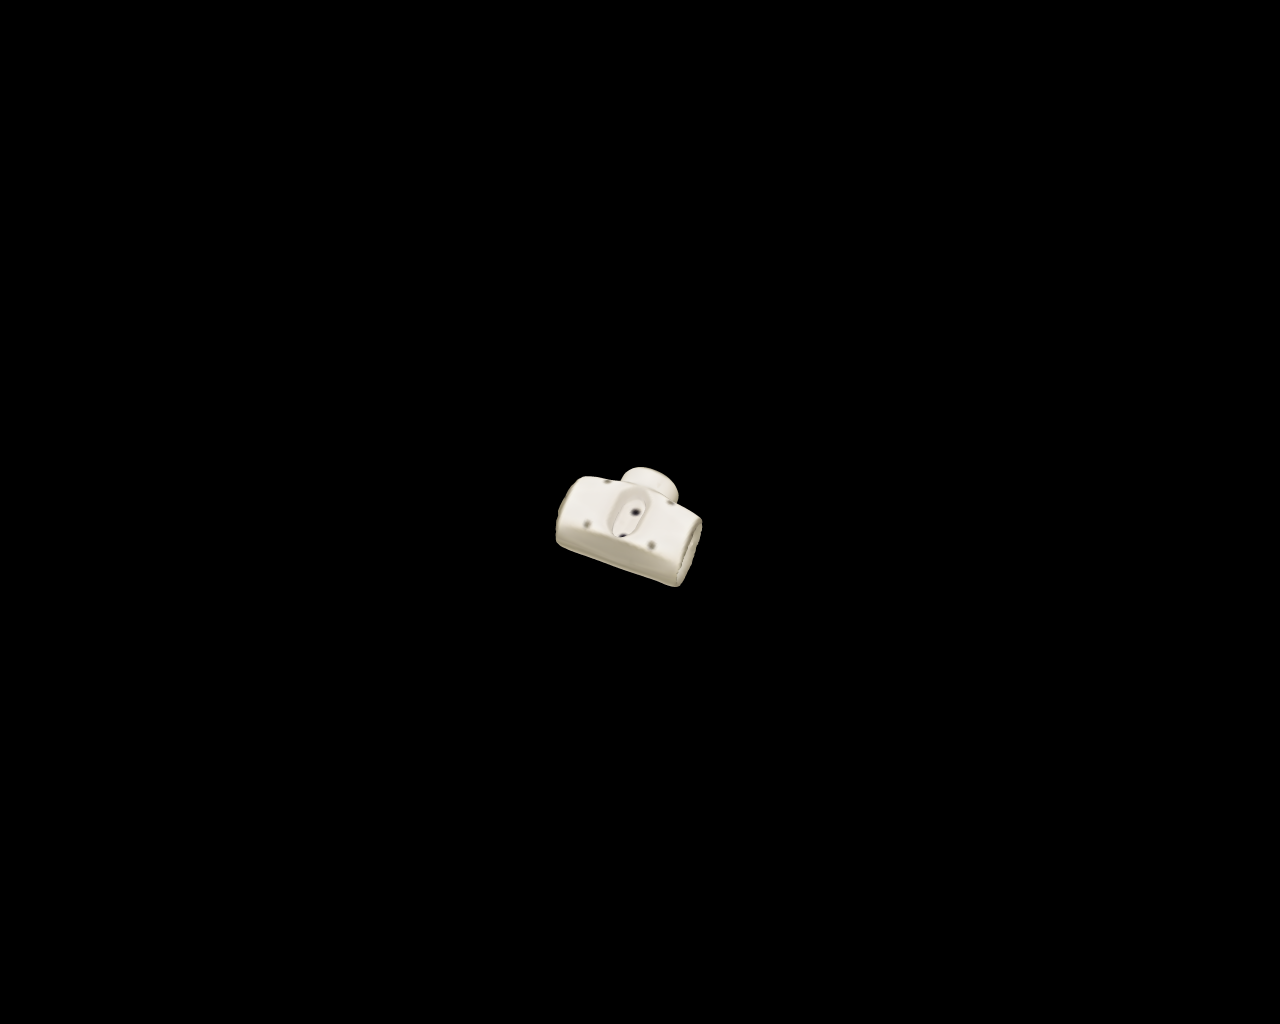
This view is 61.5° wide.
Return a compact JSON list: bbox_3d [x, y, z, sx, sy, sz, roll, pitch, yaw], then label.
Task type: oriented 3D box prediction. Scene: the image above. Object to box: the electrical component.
[{"bbox_3d":[0.001,-0.003,0.650,0.077,0.079,0.043,20,-31,13],"label":"electrical component"}]
